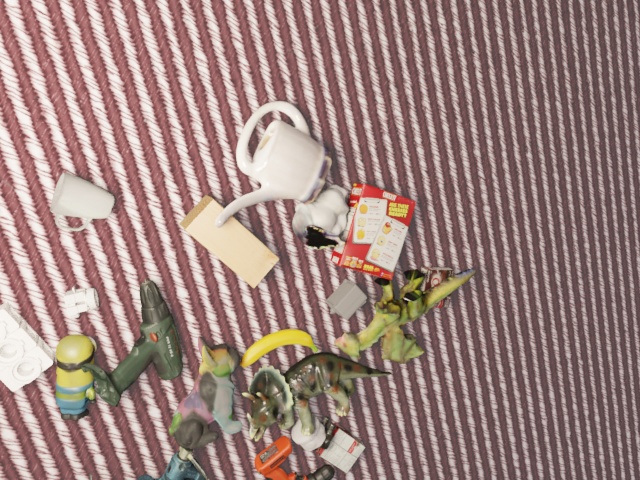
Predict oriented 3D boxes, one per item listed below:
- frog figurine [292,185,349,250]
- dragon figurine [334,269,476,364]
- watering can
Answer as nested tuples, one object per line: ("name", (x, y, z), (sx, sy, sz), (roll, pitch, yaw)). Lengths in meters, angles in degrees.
("frog figurine", (0.004, -0.063, 1.256), (0.137, 0.120, 0.163), (17, 55, -17))
("dragon figurine", (0.236, 0.218, 1.377), (0.411, 0.124, 0.238), (-10, 117, -14))
("watering can", (-0.095, -0.149, 1.165), (0.223, 0.103, 0.353), (27, 68, -22))
